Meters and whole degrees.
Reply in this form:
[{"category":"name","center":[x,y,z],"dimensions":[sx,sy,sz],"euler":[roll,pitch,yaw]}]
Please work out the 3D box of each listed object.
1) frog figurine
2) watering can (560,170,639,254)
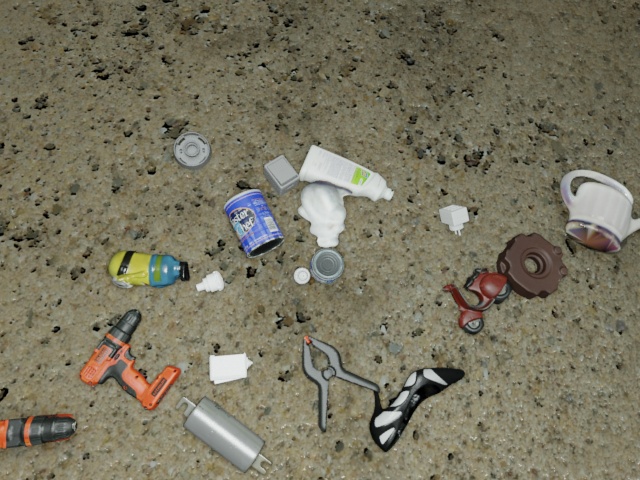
[{"category":"frog figurine","center":[0.004,-0.066,1.306],"dimensions":[0.137,0.121,0.161],"euler":[8,76,29]},{"category":"watering can","center":[0.818,-0.060,1.429],"dimensions":[0.348,0.102,0.228],"euler":[28,70,2]}]
